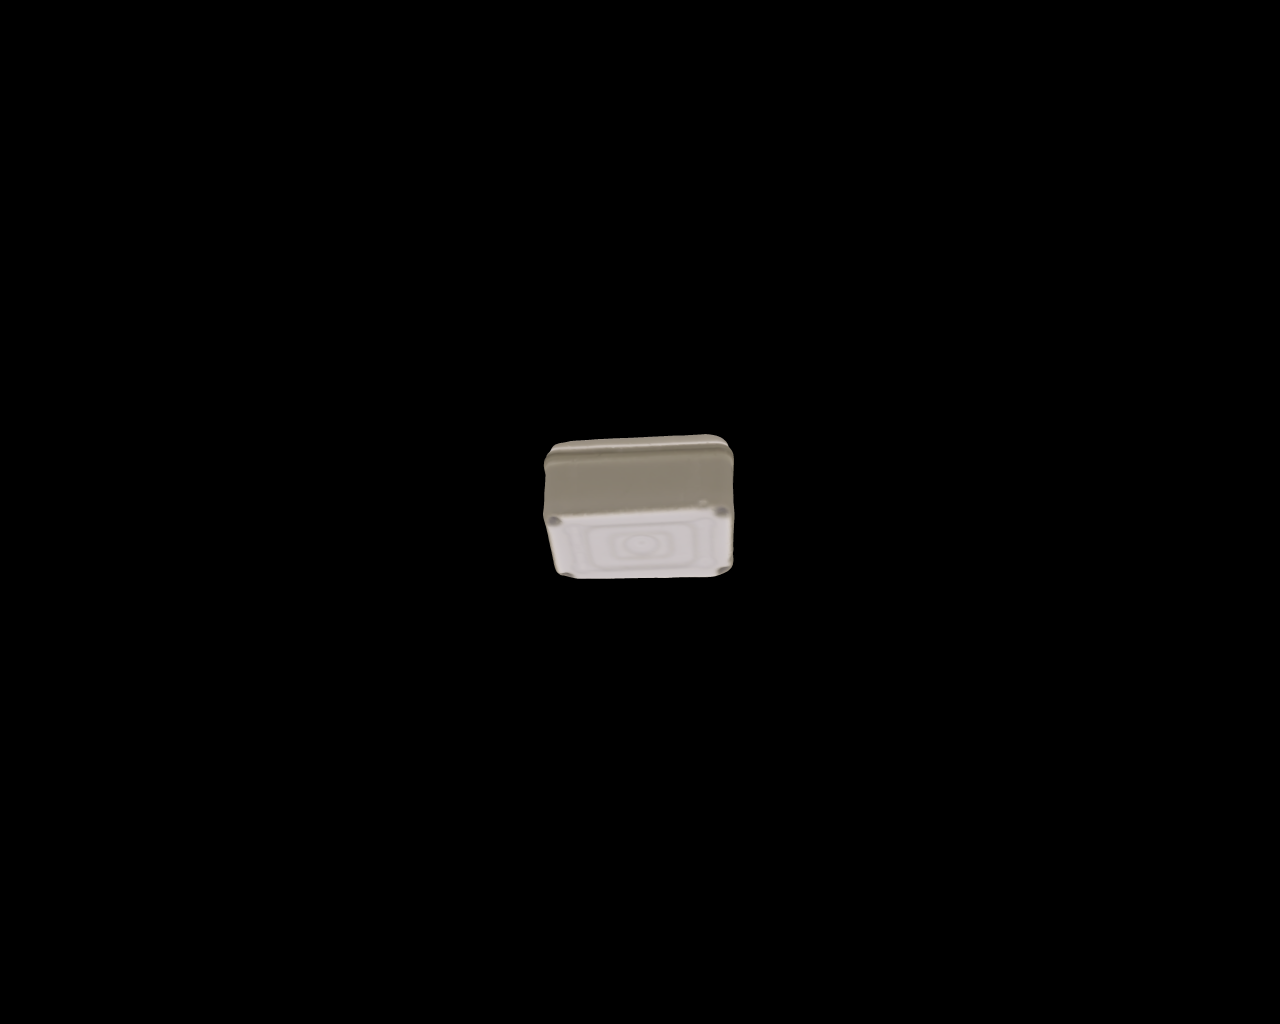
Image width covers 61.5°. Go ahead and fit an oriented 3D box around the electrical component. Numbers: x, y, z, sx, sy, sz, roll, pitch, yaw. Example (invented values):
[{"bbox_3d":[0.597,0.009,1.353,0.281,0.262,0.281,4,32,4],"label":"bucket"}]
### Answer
[{"bbox_3d":[0.001,-0.003,0.650,0.113,0.057,0.078,-2,-35,2],"label":"electrical component"}]
